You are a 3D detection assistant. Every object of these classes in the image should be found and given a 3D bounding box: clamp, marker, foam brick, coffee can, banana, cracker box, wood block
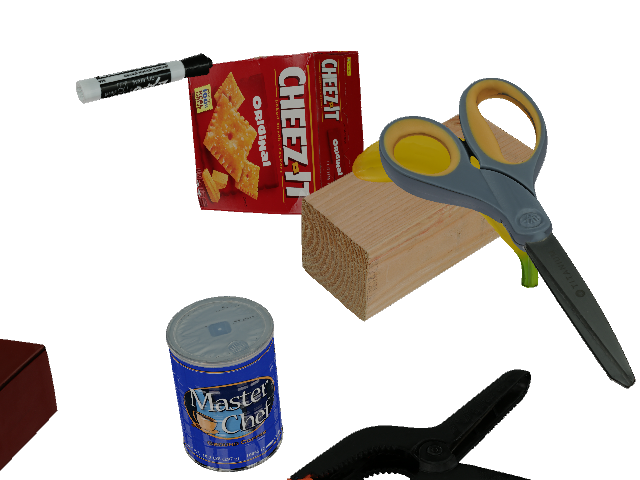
[{"bbox_3d":[0.079,0.149,0.723,0.210,0.036,0.164,-6,28,-4],"label":"clamp"},{"bbox_3d":[-0.147,-0.138,0.905,0.120,0.020,0.020,-18,8,-27],"label":"marker"},{"bbox_3d":[-0.213,0.104,0.677,0.053,0.051,0.078,6,29,22],"label":"foam brick"},{"bbox_3d":[-0.092,0.140,1.047,0.103,0.140,0.103,-3,33,1],"label":"coffee can"},{"bbox_3d":[0.091,-0.041,0.761,0.037,0.070,0.198,12,18,-42],"label":"banana"},{"bbox_3d":[-0.051,-0.111,1.133,0.071,0.164,0.214,-10,10,-40],"label":"cracker box"},{"bbox_3d":[0.090,-0.027,0.976,0.205,0.090,0.091,-30,51,-28],"label":"wood block"}]

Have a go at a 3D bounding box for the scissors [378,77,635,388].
[{"bbox_3d":[0.080,-0.008,0.513,0.096,0.201,0.016,-7,-43,6],"label":"scissors"}]
